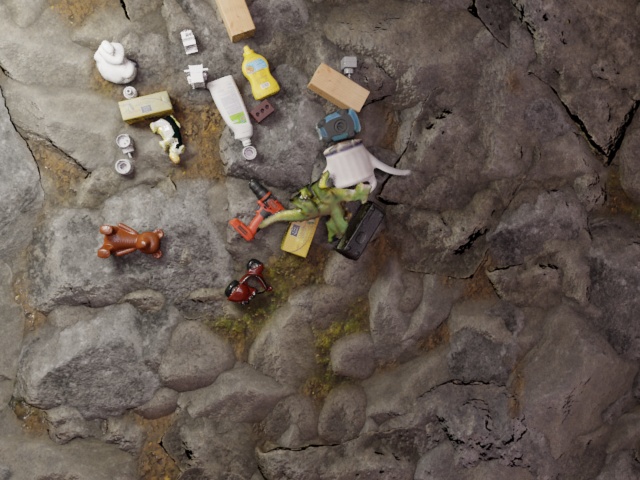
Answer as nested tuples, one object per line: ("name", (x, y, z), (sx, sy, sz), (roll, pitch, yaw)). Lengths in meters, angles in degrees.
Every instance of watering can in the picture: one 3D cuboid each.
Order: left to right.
("watering can", (0.156, -0.278, 1.934), (0.348, 0.104, 0.223), (-21, 97, -7))

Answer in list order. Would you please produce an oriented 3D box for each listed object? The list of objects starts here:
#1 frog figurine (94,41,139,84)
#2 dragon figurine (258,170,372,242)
("frog figurine", (-0.689, -0.594, 1.730), (0.137, 0.160, 0.123), (36, 89, -11))
("dragon figurine", (0.006, -0.093, 1.858), (0.409, 0.123, 0.241), (-37, 103, 4))
